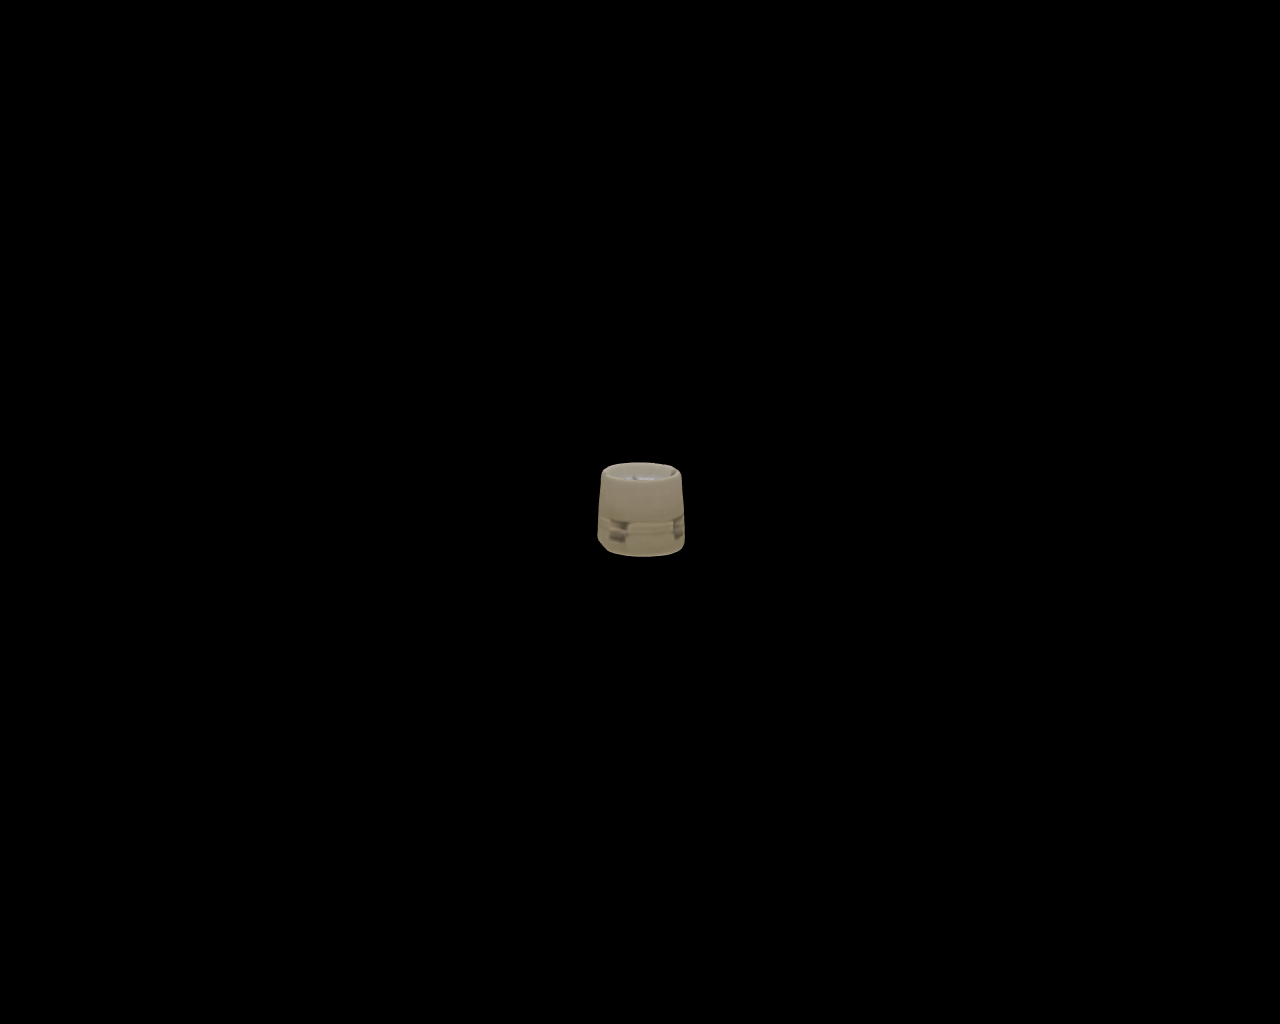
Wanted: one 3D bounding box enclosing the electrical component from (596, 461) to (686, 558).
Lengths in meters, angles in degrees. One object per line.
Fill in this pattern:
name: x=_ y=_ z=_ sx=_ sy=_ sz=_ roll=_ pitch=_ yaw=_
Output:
electrical component: x=0.001 y=-0.003 z=0.650 sx=0.055 sy=0.047 sz=0.055 roll=0 pitch=16 yaw=0
